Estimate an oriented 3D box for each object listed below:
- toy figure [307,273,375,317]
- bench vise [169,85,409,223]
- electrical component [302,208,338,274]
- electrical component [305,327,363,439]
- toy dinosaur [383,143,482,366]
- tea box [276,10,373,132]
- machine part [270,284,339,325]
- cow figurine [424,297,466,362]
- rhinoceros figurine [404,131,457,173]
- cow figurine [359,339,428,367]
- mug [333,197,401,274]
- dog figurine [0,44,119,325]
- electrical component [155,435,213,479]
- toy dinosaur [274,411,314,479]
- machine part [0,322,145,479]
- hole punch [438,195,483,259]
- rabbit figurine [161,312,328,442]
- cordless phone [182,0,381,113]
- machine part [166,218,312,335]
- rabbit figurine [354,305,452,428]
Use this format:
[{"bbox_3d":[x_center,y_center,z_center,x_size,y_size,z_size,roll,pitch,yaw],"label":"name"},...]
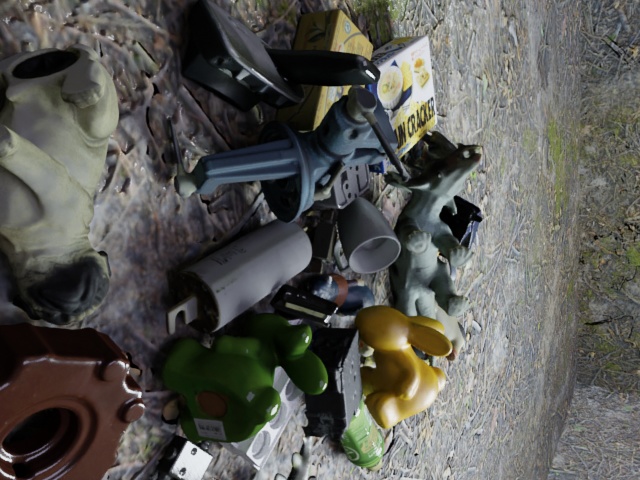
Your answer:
[{"bbox_3d":[0.027,0.085,0.824,0.154,0.058,0.064,21,73,-49],"label":"toy figure"},{"bbox_3d":[-0.039,-0.088,0.602,0.240,0.224,0.128,-13,86,-27],"label":"bench vise"},{"bbox_3d":[-0.002,-0.001,0.782,0.078,0.045,0.102,25,76,-83],"label":"electrical component"},{"bbox_3d":[0.022,0.188,0.744,0.134,0.058,0.114,-53,142,-63],"label":"electrical component"},{"bbox_3d":[0.168,0.032,0.904,0.192,0.131,0.404,-101,-168,-56],"label":"toy dinosaur"},{"bbox_3d":[0.007,-0.209,0.731,0.098,0.068,0.169,26,74,-54],"label":"tea box"},{"bbox_3d":[-0.025,0.087,0.697,0.139,0.084,0.039,126,-24,-72],"label":"machine part"},{"bbox_3d":[0.217,0.126,1.040,0.127,0.085,0.195,-27,89,-51],"label":"cow figurine"},{"bbox_3d":[0.222,-0.144,0.997,0.073,0.112,0.190,-61,180,5],"label":"rhinoceros figurine"},{"bbox_3d":[0.134,0.207,0.961,0.167,0.098,0.068,35,69,-56],"label":"cow figurine"},{"bbox_3d":[0.061,-0.006,0.826,0.080,0.109,0.107,18,39,-34],"label":"mug"},{"bbox_3d":[-0.209,-0.043,0.446,0.172,0.121,0.190,-50,148,-33],"label":"dog figurine"},{"bbox_3d":[-0.156,0.256,0.622,0.094,0.021,0.063,-60,139,-28],"label":"electrical component"},{"bbox_3d":[-0.108,0.421,0.655,0.471,0.105,0.198,-51,131,-44],"label":"toy dinosaur"},{"bbox_3d":[-0.232,0.151,0.430,0.179,0.056,0.179,-29,133,-36],"label":"machine part"},{"bbox_3d":[0.252,-0.034,1.059,0.092,0.142,0.115,-3,119,-53],"label":"hole punch"},{"bbox_3d":[-0.076,0.135,0.627,0.170,0.159,0.121,-53,128,-57],"label":"rabbit figurine"},{"bbox_3d":[-0.040,-0.191,0.567,0.146,0.184,0.088,21,83,-55],"label":"cordless phone"},{"bbox_3d":[-0.087,0.036,0.633,0.243,0.079,0.079,-32,121,-47],"label":"machine part"},{"bbox_3d":[0.118,0.174,0.815,0.122,0.162,0.173,-72,140,-75],"label":"rabbit figurine"}]
